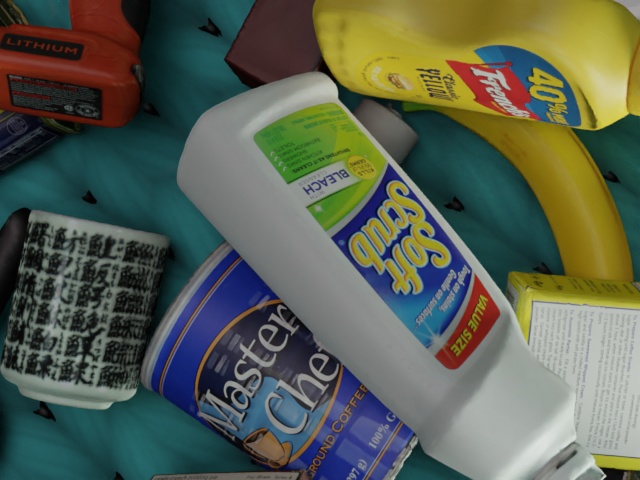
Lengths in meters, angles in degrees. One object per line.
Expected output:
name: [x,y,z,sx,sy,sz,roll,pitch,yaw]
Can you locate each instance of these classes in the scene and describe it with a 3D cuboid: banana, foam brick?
banana: [0.127,-0.020,0.596,0.070,0.037,0.198,-39,76,26]
foam brick: [-0.011,-0.118,0.619,0.051,0.053,0.078,28,88,11]

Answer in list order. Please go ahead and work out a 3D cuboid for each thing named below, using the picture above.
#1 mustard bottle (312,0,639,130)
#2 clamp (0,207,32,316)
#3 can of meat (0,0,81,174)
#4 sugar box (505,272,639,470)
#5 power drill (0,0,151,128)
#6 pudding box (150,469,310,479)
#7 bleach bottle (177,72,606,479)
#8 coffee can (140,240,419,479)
mustard bottle: [0.097,-0.094,0.538,0.192,0.096,0.058,13,73,24]
clamp: [-0.230,0.082,0.638,0.165,0.036,0.210,-13,83,17]
can of meat: [-0.208,-0.089,0.647,0.084,0.057,0.102,-30,80,8]
sugar box: [0.182,0.071,0.549,0.176,0.048,0.093,5,103,-2]
power drill: [-0.155,-0.164,0.606,0.184,0.057,0.187,9,68,-4]
pudding box: [-0.036,0.164,0.557,0.114,0.039,0.090,-13,119,37]
bleach bottle: [0.042,0.026,0.521,0.251,0.102,0.068,47,137,20]
coffee can: [-0.010,0.074,0.572,0.140,0.102,0.103,33,90,11]
